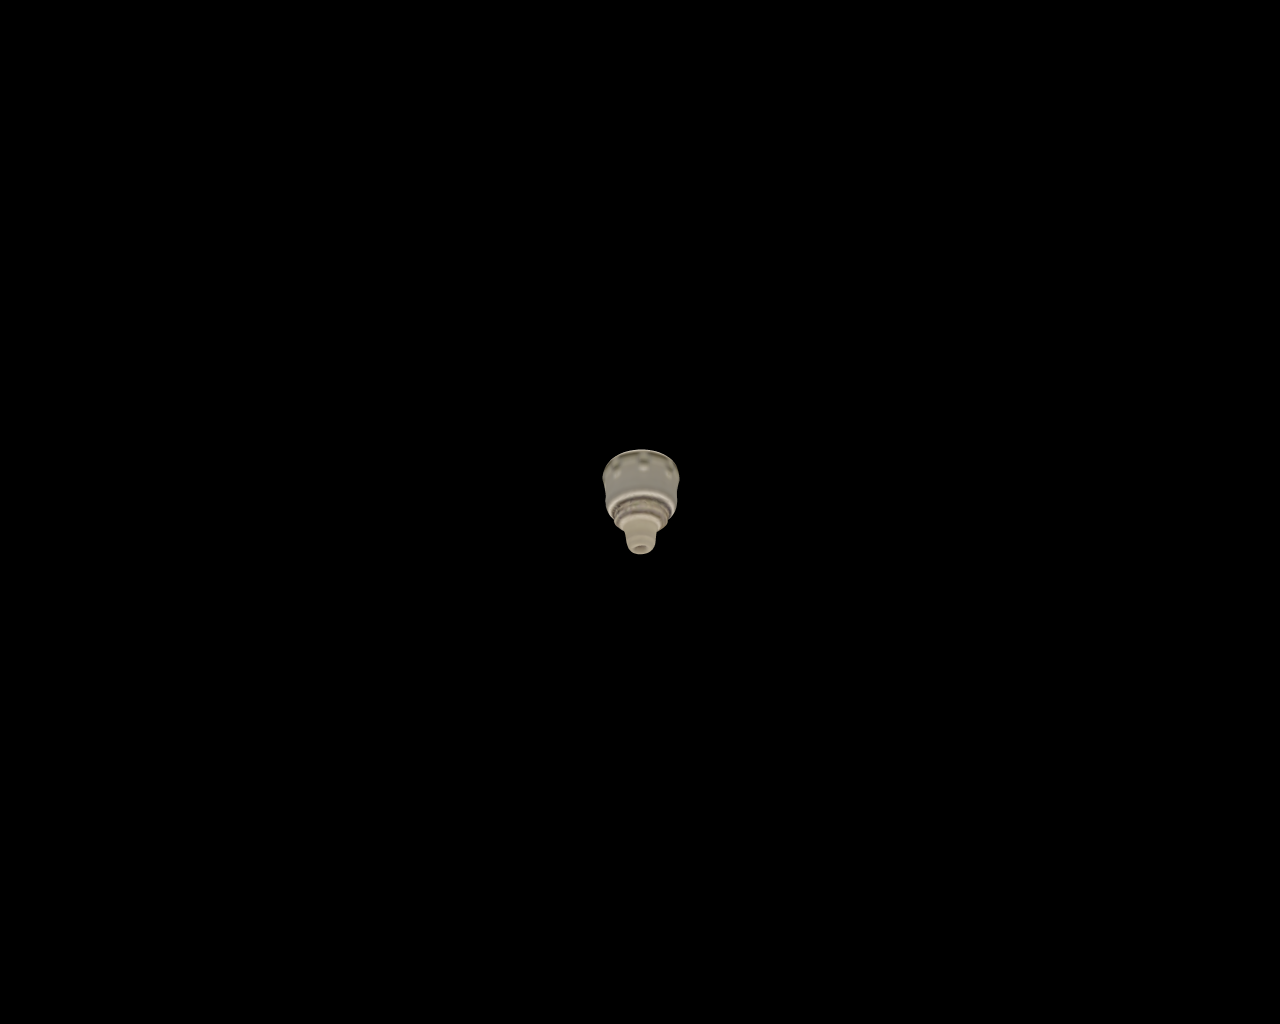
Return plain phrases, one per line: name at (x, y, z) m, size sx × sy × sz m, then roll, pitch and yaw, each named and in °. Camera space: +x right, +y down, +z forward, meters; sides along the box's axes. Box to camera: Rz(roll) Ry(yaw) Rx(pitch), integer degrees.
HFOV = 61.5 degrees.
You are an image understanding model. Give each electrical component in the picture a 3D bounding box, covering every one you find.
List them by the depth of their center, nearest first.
electrical component at (0.001, -0.003, 0.650) m, size 0.048 × 0.062 × 0.048 m, roll 0°, pitch -33°, yaw 0°
